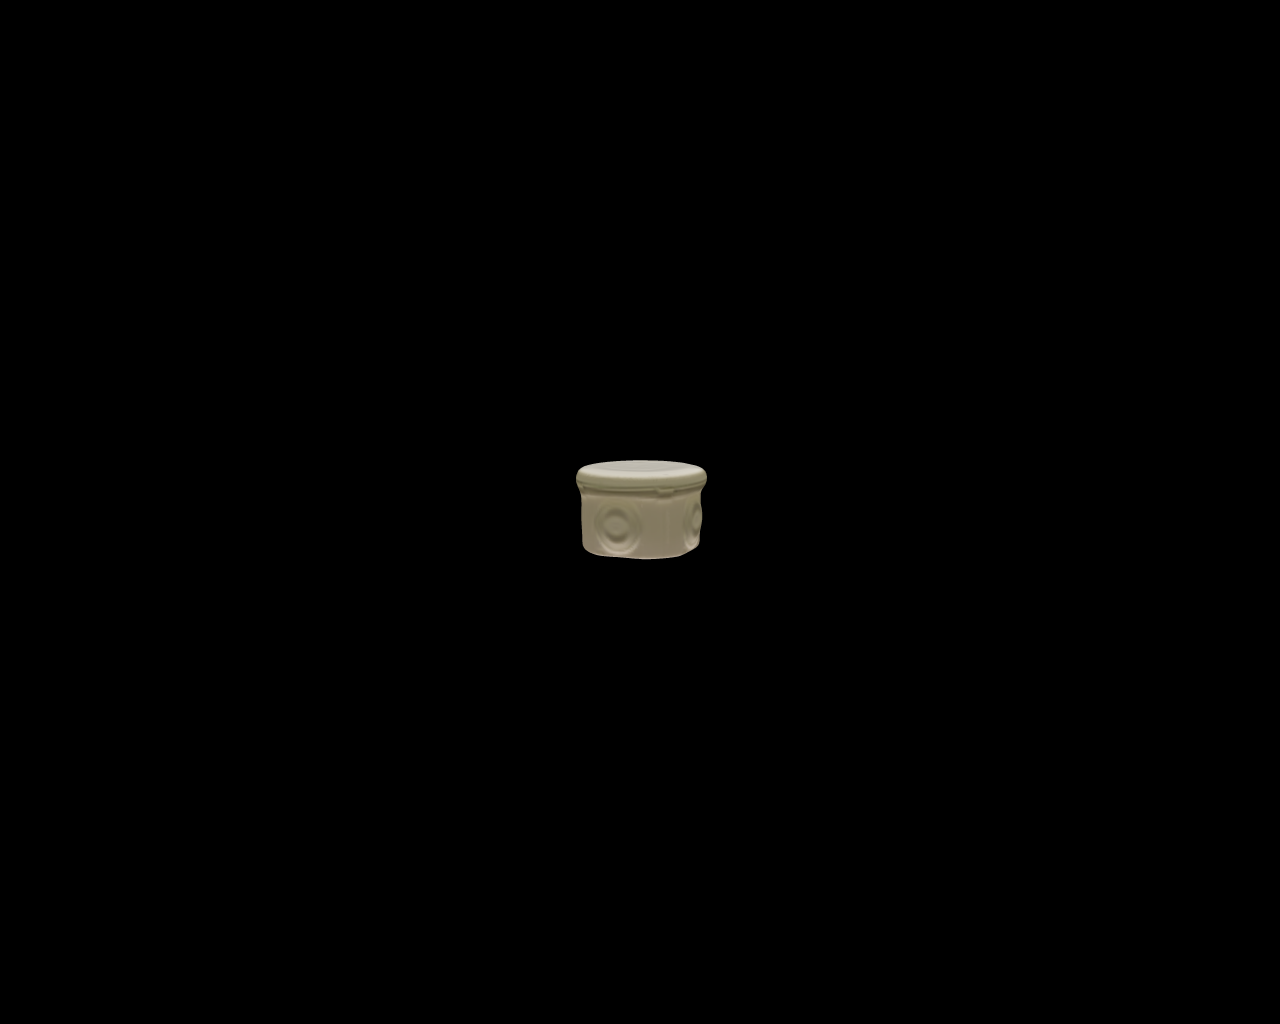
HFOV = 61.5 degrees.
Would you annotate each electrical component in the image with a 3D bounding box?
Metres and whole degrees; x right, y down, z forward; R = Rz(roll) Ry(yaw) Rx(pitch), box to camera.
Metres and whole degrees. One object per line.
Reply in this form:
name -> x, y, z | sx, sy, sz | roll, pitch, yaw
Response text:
electrical component -> 0.001, -0.003, 0.650 | 0.080, 0.051, 0.080 | 0, 10, 0
